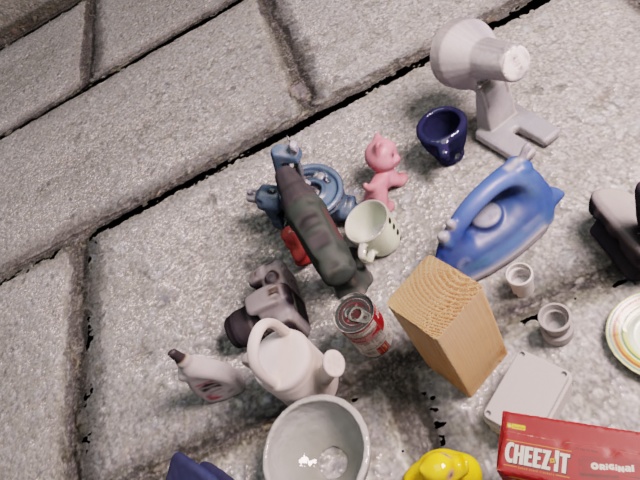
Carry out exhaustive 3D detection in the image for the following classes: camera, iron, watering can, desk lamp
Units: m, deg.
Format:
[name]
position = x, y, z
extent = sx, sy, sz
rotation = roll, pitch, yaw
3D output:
[camera]
position = -0.104, 0.119, 1.008
extent = 0.136, 0.101, 0.143
rotation = -26, 49, 9
[iron]
position = 0.255, -0.033, 0.901
extent = 0.258, 0.142, 0.118
rotation = -42, 49, -5
[watering can]
position = -0.045, 0.184, 0.868
extent = 0.172, 0.195, 0.101
rotation = -20, 50, 14
[desk lamp]
position = 0.303, -0.270, 0.996
extent = 0.118, 0.214, 0.202
rotation = -40, 49, -3

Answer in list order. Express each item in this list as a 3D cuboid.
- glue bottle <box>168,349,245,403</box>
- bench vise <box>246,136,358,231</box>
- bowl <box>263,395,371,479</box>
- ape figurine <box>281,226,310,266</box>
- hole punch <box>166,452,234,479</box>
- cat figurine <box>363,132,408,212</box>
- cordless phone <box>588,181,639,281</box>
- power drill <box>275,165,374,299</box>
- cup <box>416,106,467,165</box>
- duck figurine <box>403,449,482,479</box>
[glue bottle]
position = -0.195, 0.217, 0.937
extent = 0.078, 0.174, 0.037
rotation = -25, 49, 10
[bench vise]
position = -0.057, -0.092, 1.054
extent = 0.207, 0.220, 0.121
rotation = -17, 51, 16
[bowl]
position = 0.005, 0.315, 0.828
extent = 0.167, 0.075, 0.167
rotation = -14, 52, 19
[ape figurine]
position = -0.041, 0.003, 1.063
extent = 0.076, 0.092, 0.078
rotation = -8, 54, 23
[hole punch]
position = -0.189, 0.390, 0.865
extent = 0.108, 0.091, 0.101
rotation = 16, 66, 35
[cat figurine]
position = 0.110, -0.132, 1.064
extent = 0.067, 0.118, 0.128
rotation = 10, 63, 33
[cordless phone]
position = 0.434, -0.042, 0.784
extent = 0.094, 0.186, 0.147
rotation = -31, 49, 5
[power drill]
position = 0.009, 0.003, 0.959
extent = 0.075, 0.209, 0.229
rotation = -33, 49, 4
[cup]
position = 0.231, -0.172, 1.044
extent = 0.091, 0.095, 0.117
rotation = -13, 53, 20
[duck figurine]
position = 0.154, 0.306, 0.749
extent = 0.104, 0.086, 0.077
rotation = -20, 51, 14
